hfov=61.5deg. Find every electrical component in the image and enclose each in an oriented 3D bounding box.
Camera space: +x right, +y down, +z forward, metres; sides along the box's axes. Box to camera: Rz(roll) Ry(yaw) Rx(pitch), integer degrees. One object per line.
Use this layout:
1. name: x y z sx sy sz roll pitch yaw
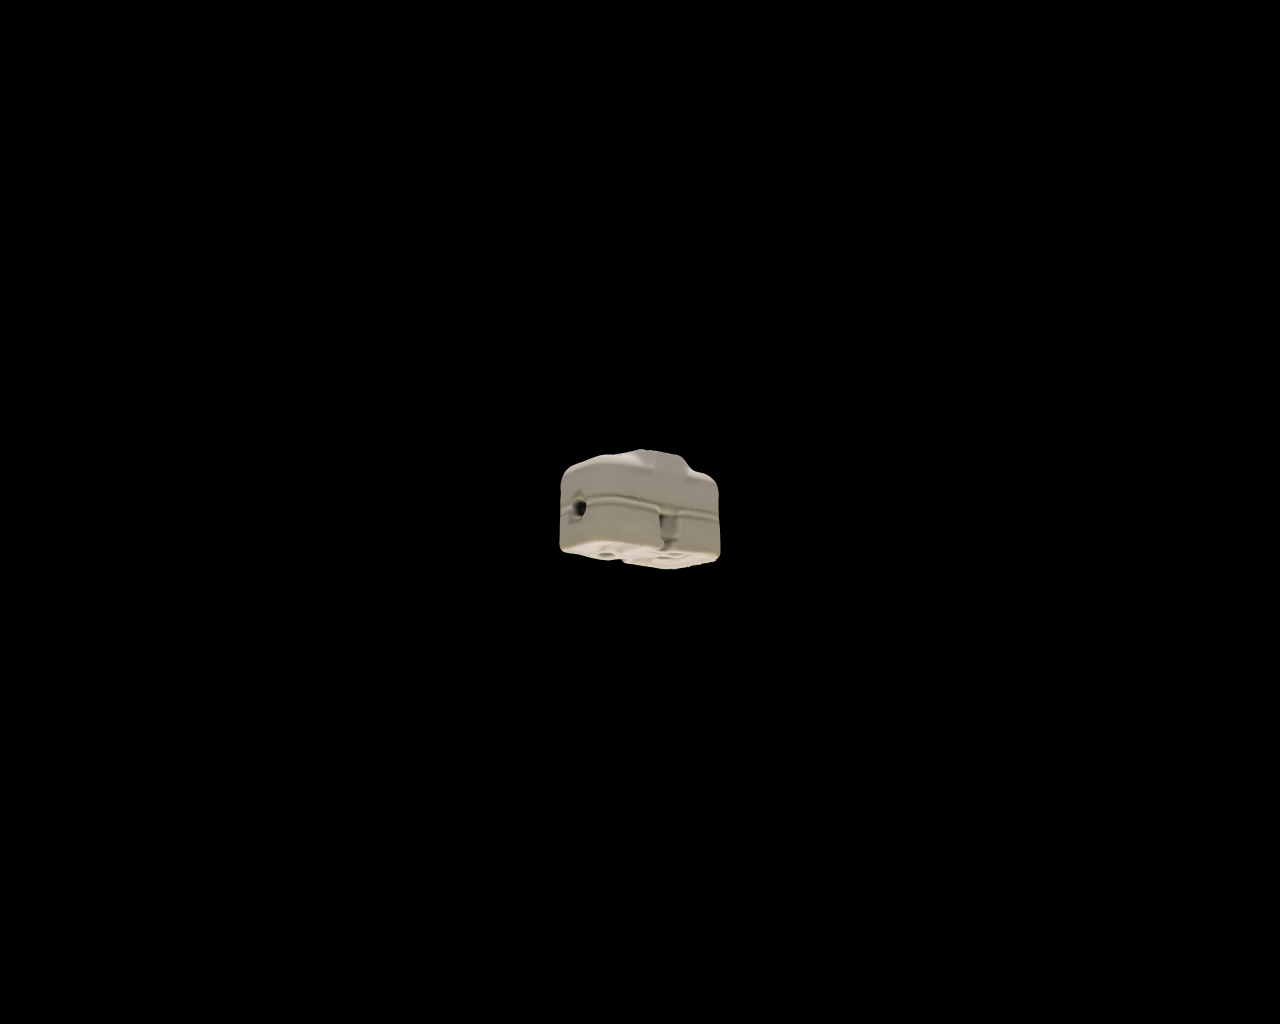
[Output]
1. electrical component: 0.001 -0.003 0.650 0.095 0.059 0.053 11 -17 -37
